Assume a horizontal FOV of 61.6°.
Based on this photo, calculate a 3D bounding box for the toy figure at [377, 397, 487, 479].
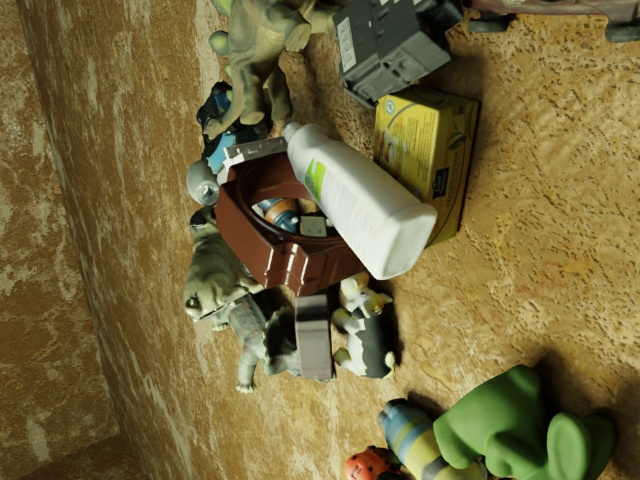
[{"bbox_3d":[0.149,0.298,0.753,0.180,0.089,0.082,37,127,43],"label":"toy figure"}]

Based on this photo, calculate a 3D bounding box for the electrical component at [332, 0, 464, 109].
[{"bbox_3d":[0.082,-0.222,0.566,0.134,0.058,0.115,-26,59,37],"label":"electrical component"}]

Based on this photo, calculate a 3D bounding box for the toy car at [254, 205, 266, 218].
[{"bbox_3d":[-0.148,-0.029,1.043,0.202,0.056,0.073,-18,91,56],"label":"toy car"}]

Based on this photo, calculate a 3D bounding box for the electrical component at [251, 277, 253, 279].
[{"bbox_3d":[-0.139,0.052,1.055,0.119,0.075,0.047,4,110,59],"label":"electrical component"}]

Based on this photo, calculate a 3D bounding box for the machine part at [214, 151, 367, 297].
[{"bbox_3d":[-0.024,-0.034,0.733,0.202,0.201,0.087,47,141,32],"label":"machine part"}]

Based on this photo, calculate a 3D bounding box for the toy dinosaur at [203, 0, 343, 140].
[{"bbox_3d":[-0.056,-0.318,0.703,0.199,0.105,0.471,54,127,17],"label":"toy dinosaur"}]

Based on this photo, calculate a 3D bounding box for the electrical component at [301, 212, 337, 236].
[{"bbox_3d":[-0.003,-0.003,0.853,0.102,0.045,0.078,12,117,40],"label":"electrical component"}]

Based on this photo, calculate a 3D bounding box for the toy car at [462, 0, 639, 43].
[{"bbox_3d":[0.200,-0.220,0.459,0.202,0.053,0.089,27,130,44],"label":"toy car"}]

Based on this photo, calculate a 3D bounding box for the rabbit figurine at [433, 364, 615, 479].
[{"bbox_3d":[0.238,0.233,0.579,0.159,0.121,0.170,-51,47,28],"label":"rabbit figurine"}]

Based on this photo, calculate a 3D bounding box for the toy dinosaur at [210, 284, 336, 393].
[{"bbox_3d":[-0.134,0.153,1.073,0.405,0.131,0.192,45,126,40],"label":"toy dinosaur"}]

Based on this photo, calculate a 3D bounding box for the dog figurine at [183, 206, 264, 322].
[{"bbox_3d":[-0.206,0.035,0.952,0.121,0.172,0.190,-33,83,19],"label":"dog figurine"}]

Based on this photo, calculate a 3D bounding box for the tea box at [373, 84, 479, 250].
[{"bbox_3d":[0.115,-0.086,0.629,0.098,0.068,0.169,36,133,43],"label":"tea box"}]

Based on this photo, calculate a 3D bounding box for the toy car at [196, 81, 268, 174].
[{"bbox_3d":[-0.144,-0.186,0.912,0.109,0.103,0.162,-46,48,38],"label":"toy car"}]

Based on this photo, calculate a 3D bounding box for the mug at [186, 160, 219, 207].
[{"bbox_3d":[-0.213,-0.097,1.056,0.109,0.081,0.107,46,-171,-24],"label":"mug"}]

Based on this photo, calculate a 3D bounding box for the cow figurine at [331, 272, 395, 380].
[{"bbox_3d":[0.072,0.130,0.801,0.098,0.068,0.167,24,129,40],"label":"cow figurine"}]

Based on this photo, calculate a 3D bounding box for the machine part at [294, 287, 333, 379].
[{"bbox_3d":[-0.010,0.131,0.853,0.179,0.056,0.179,-11,-84,-89],"label":"machine part"}]

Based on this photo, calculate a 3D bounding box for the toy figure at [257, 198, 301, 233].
[{"bbox_3d":[-0.077,-0.065,0.925,0.154,0.058,0.064,54,149,15],"label":"toy figure"}]
